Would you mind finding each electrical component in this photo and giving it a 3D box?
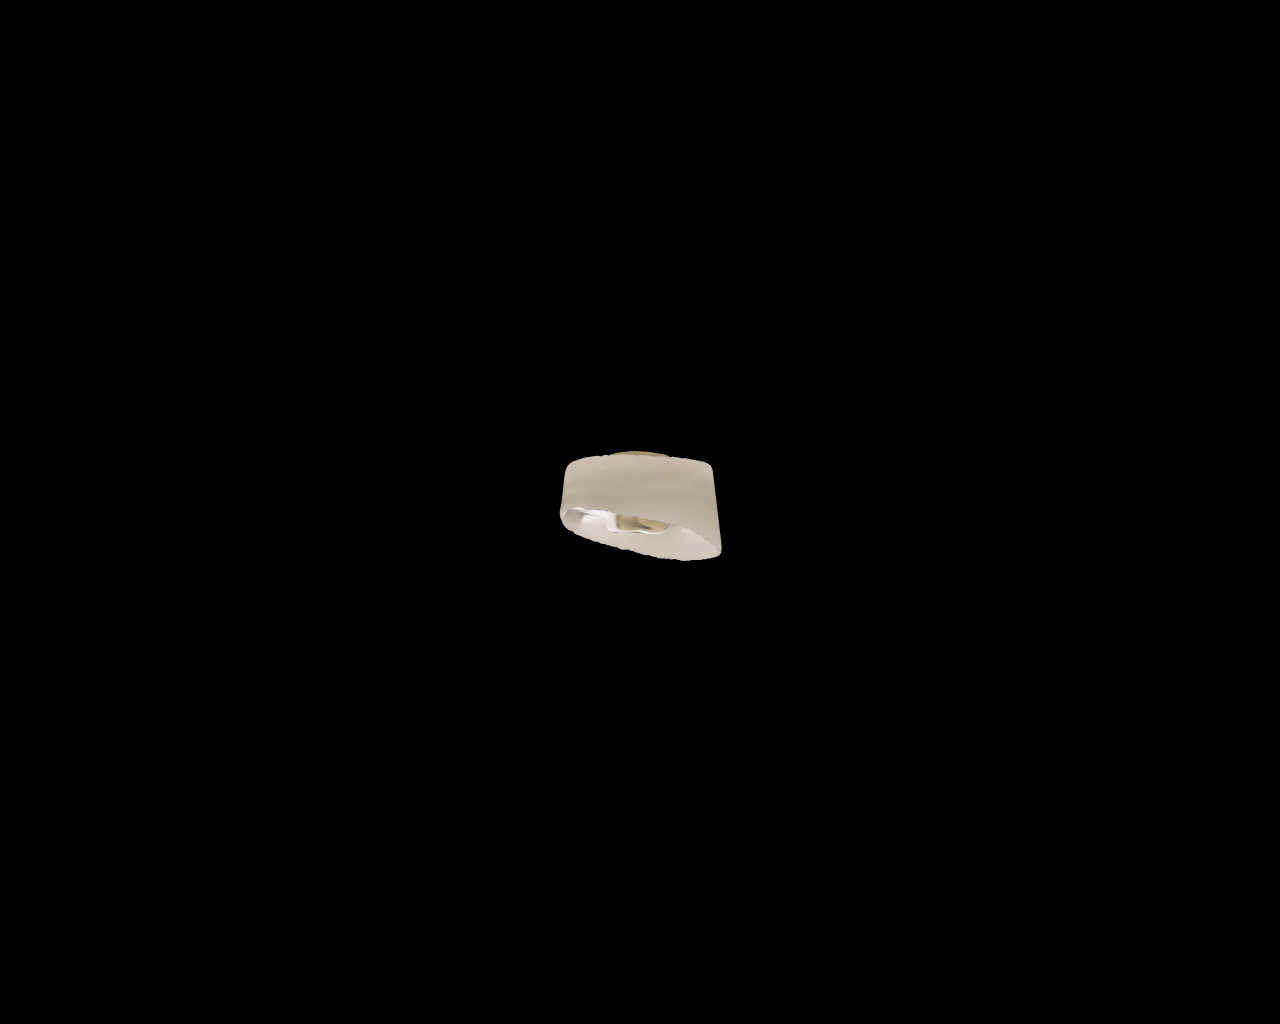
[{"bbox_3d":[0.001,-0.003,0.650,0.099,0.064,0.099,0,-9,0],"label":"electrical component"}]
